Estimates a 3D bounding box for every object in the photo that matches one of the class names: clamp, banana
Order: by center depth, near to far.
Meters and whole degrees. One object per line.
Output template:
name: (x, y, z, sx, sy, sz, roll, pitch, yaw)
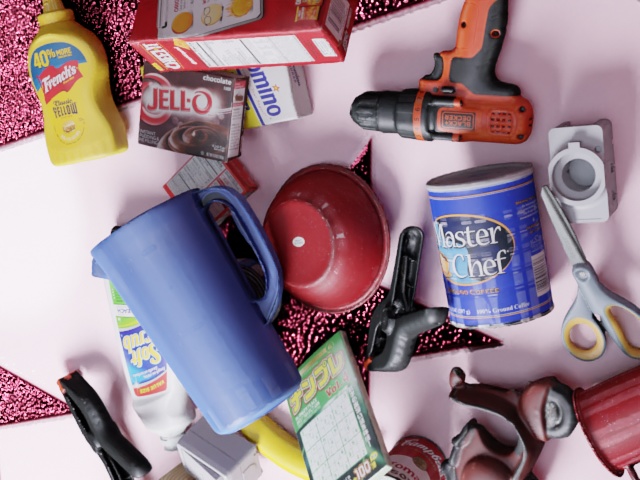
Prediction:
clamp: (0.086, 0.085, 1.085, 0.039, 0.120, 0.172, 5, 126, -12)
banana: (-0.029, 0.232, 1.218, 0.198, 0.037, 0.070, 20, 98, 20)
clamp: (-0.258, 0.239, 1.294, 0.210, 0.036, 0.165, 54, 151, 21)

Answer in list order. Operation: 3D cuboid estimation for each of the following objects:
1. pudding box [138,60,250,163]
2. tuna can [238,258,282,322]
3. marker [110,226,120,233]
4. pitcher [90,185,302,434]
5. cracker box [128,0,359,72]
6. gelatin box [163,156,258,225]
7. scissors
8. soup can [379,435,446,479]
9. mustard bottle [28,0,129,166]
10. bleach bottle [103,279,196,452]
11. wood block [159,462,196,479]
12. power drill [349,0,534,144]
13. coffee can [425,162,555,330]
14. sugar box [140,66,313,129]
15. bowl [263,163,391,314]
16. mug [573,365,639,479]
pudding box: (-0.133, -0.137, 1.117, 0.114, 0.039, 0.090, 13, 108, 19)
tuna can: (-0.086, 0.064, 1.201, 0.086, 0.033, 0.086, 7, 106, 24)
marker: (-0.197, -0.009, 1.237, 0.121, 0.020, 0.020, -1, 103, 34)
pitcher: (-0.115, 0.071, 1.115, 0.243, 0.144, 0.149, 58, 150, 0)
cracker box: (-0.065, -0.252, 1.049, 0.214, 0.072, 0.164, 1, 68, 26)
gelatin box: (-0.122, -0.059, 1.190, 0.089, 0.030, 0.073, -41, 82, 29)
scissors: (0.240, 0.044, 1.019, 0.096, 0.016, 0.201, -34, 103, 37)
soup can: (0.087, 0.257, 1.128, 0.069, 0.102, 0.068, 7, 106, 25)
mustard bottle: (-0.285, -0.185, 1.220, 0.096, 0.058, 0.191, -8, 99, 27)
bleach bottle: (-0.186, 0.128, 1.252, 0.103, 0.068, 0.251, -4, 104, 24)
wood block: (-0.157, 0.381, 1.286, 0.091, 0.090, 0.206, 20, 111, 21)
power drill: (0.117, -0.187, 1.026, 0.185, 0.057, 0.188, 7, 109, 21)
coffee can: (0.164, 0.004, 1.025, 0.103, 0.102, 0.140, -6, 101, 27)
sugar box: (-0.102, -0.161, 1.145, 0.176, 0.048, 0.093, -9, 99, 29)
bowl: (-0.007, 0.001, 1.118, 0.162, 0.055, 0.162, 5, 99, 35)
mug: (0.302, 0.176, 1.005, 0.082, 0.093, 0.117, -31, 58, 24)
